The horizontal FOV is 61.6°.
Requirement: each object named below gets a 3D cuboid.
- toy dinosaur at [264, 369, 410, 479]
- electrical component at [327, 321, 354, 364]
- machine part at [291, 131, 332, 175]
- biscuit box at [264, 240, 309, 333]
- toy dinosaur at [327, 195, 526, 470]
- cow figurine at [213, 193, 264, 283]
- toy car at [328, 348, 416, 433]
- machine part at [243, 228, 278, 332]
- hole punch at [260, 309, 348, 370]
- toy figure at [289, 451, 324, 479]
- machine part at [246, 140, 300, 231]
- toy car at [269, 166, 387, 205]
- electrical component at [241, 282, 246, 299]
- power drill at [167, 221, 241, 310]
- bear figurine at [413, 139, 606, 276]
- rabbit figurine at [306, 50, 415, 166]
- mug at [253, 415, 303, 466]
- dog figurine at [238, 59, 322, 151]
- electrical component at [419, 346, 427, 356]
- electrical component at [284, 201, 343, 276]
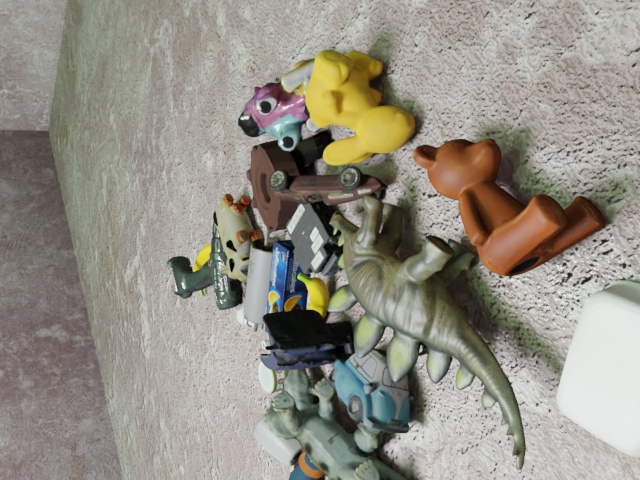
[{"bbox_3d":[0.033,0.361,0.939,0.405,0.131,0.192,40,152,32],"label":"toy dinosaur"},{"bbox_3d":[0.033,0.183,0.962,0.119,0.048,0.075,-24,76,53],"label":"electrical component"},{"bbox_3d":[-0.026,-0.163,1.002,0.139,0.039,0.084,-11,81,56],"label":"machine part"},{"bbox_3d":[-0.064,0.100,1.074,0.059,0.063,0.202,29,119,48],"label":"biscuit box"},{"bbox_3d":[0.124,0.081,0.731,0.472,0.105,0.198,44,114,50],"label":"toy dinosaur"},{"bbox_3d":[-0.190,0.007,1.218,0.127,0.085,0.195,-39,66,43],"label":"cow figurine"},{"bbox_3d":[0.090,0.227,0.859,0.103,0.109,0.162,-61,32,8],"label":"toy car"},{"bbox_3d":[-0.116,0.087,1.130,0.079,0.079,0.243,35,123,47],"label":"machine part"},{"bbox_3d":[-0.039,0.186,0.918,0.116,0.142,0.092,-133,49,-60],"label":"hole punch"},{"bbox_3d":[-0.022,0.457,1.076,0.058,0.064,0.154,-80,12,-61],"label":"toy figure"},{"bbox_3d":[-0.090,-0.105,1.051,0.180,0.056,0.179,43,139,52],"label":"machine part"},{"bbox_3d":[0.010,-0.082,0.874,0.202,0.089,0.053,4,76,33],"label":"toy car"},{"bbox_3d":[-0.153,0.120,1.236,0.094,0.021,0.063,53,134,36],"label":"electrical component"},{"bbox_3d":[-0.282,0.061,1.335,0.207,0.086,0.232,-11,92,30],"label":"power drill"},{"bbox_3d":[0.207,-0.061,0.627,0.132,0.120,0.196,-47,52,43],"label":"bear figurine"},{"bbox_3d":[0.059,-0.186,0.813,0.173,0.122,0.162,38,116,20],"label":"rabbit figurine"},{"bbox_3d":[-0.083,0.430,1.139,0.107,0.081,0.109,35,119,36],"label":"mug"},{"bbox_3d":[-0.062,-0.251,0.980,0.108,0.191,0.219,51,-178,-24],"label":"dog figurine"},{"bbox_3d":[0.154,0.119,0.785,0.102,0.045,0.078,56,138,33],"label":"electrical component"},{"bbox_3d":[-0.002,-0.003,0.975,0.134,0.058,0.115,62,141,27],"label":"electrical component"}]
